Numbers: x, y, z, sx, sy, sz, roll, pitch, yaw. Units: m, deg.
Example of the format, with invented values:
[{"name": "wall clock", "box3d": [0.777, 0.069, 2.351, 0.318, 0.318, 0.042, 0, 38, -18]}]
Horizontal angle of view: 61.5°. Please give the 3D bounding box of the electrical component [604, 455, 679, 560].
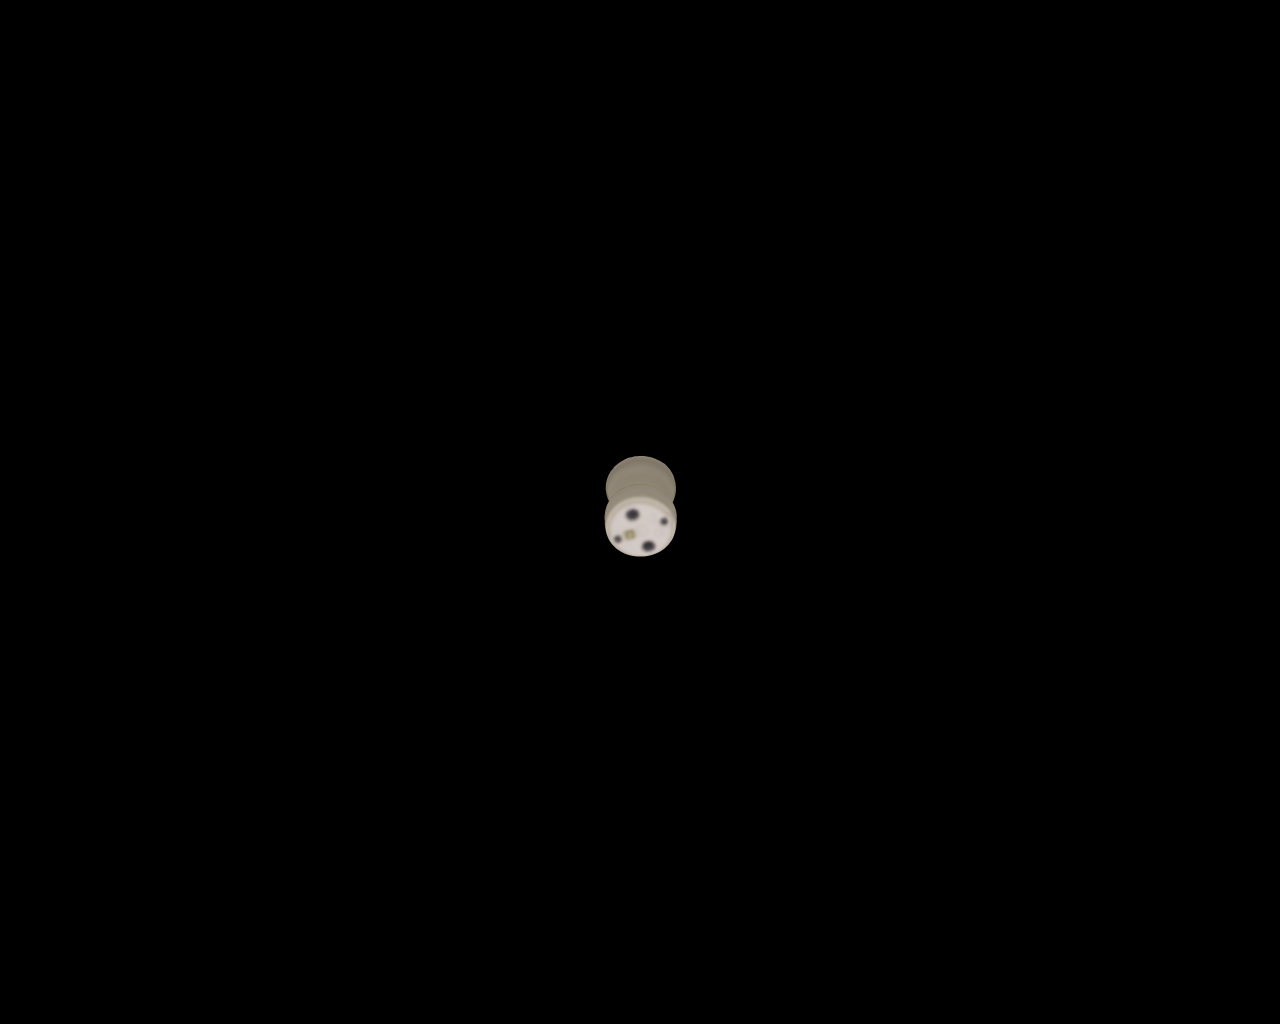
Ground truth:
[{"name": "electrical component", "box3d": [0.001, -0.003, 0.650, 0.045, 0.044, 0.055, 0, 30, 0]}]
